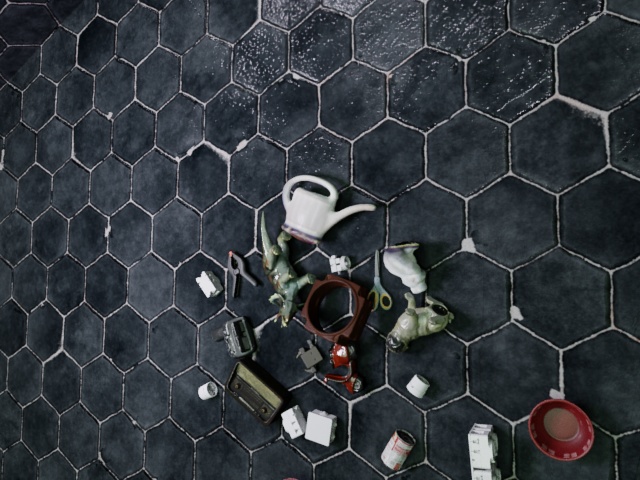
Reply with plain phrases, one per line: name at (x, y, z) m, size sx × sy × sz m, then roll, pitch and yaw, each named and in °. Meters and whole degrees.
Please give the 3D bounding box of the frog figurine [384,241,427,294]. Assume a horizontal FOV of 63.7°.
frog figurine at (0.263, 0.090, 1.593) m, size 0.137 × 0.123 × 0.159 m, roll -4°, pitch 95°, yaw 59°

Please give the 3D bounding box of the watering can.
watering can at (0.005, -0.087, 1.733) m, size 0.350 × 0.104 × 0.223 m, roll 24°, pitch 98°, yaw 26°
